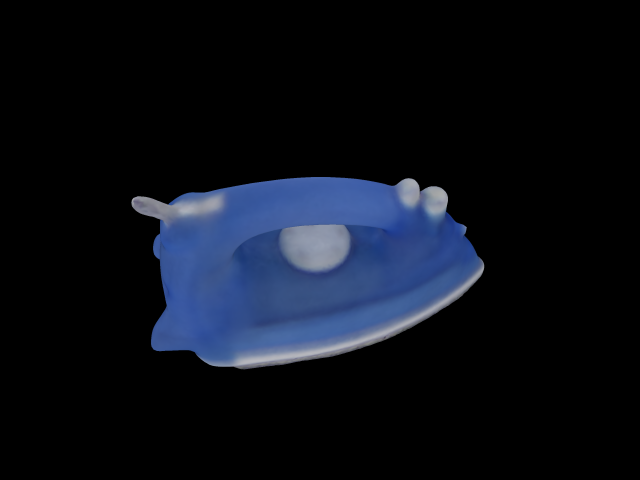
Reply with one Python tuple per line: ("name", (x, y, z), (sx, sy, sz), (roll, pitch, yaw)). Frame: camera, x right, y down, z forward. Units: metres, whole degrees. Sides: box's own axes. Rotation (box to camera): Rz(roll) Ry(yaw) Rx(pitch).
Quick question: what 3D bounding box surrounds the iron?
("iron", (0.004, 0.001, 0.400), (0.258, 0.141, 0.118), (-8, 56, -5))
